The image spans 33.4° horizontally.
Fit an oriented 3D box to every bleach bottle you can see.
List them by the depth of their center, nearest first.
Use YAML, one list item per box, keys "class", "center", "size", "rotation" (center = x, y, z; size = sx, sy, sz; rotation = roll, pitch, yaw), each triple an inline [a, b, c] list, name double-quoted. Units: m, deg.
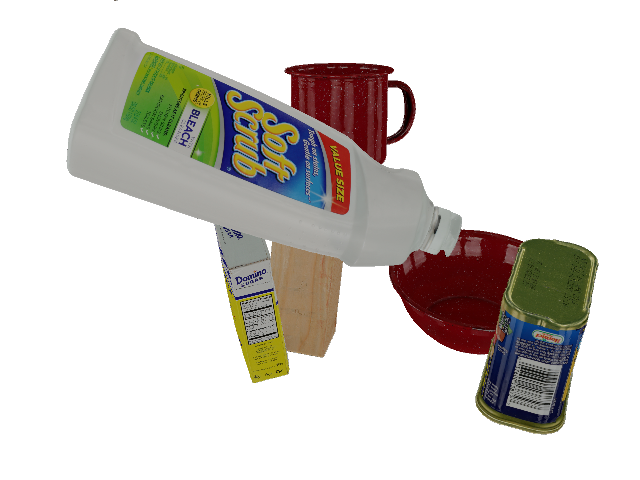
- class: "bleach bottle"
  center: [-0.029, -0.049, 0.692]
  size: [0.250, 0.102, 0.068]
  rotation: [18, -33, -4]

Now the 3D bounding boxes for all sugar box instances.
- class: "sugar box"
  center: [-0.068, 0.049, 1.035]
  size: [0.048, 0.093, 0.176]
  rotation: [-16, -43, -5]

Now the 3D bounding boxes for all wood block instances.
- class: "wood block"
  center: [-0.020, 0.045, 1.486]
  size: [0.090, 0.206, 0.090]
  rotation: [9, 22, 8]

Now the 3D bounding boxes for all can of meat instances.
- class: "can of meat"
  center: [0.139, 0.057, 0.680]
  size: [0.057, 0.084, 0.102]
  rotation: [14, 33, 12]

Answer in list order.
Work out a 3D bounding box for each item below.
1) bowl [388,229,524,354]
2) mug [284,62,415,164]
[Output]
- class: "bowl"
  center: [0.139, 0.053, 0.960]
  size: [0.162, 0.055, 0.162]
  rotation: [3, 32, -2]
- class: "mug"
  center: [0.027, -0.108, 0.917]
  size: [0.117, 0.081, 0.093]
  rotation: [-7, 17, -22]
